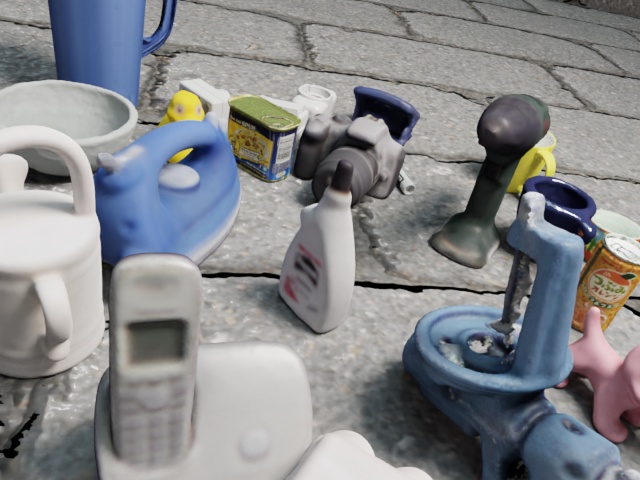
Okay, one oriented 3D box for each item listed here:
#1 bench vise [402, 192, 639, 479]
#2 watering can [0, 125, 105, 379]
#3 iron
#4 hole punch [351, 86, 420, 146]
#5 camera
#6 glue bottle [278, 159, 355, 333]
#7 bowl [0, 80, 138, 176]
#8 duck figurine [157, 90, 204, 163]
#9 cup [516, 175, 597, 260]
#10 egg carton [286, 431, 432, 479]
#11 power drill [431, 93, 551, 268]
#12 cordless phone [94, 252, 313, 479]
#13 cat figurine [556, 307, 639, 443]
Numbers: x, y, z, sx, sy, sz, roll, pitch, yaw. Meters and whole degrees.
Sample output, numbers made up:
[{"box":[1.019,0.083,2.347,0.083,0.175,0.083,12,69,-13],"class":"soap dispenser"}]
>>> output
[{"box":[0.164,0.088,0.424,0.206,0.220,0.122,36,41,29],"class":"bench vise"},{"box":[-0.224,-0.001,0.435,0.172,0.194,0.101,29,38,21],"class":"watering can"},{"box":[-0.148,-0.066,0.599,0.118,0.141,0.259,23,36,13],"class":"iron"},{"box":[0.104,-0.208,0.928,0.108,0.091,0.101,23,36,13],"class":"hole punch"},{"box":[0.029,-0.107,0.753,0.143,0.101,0.137,23,36,13],"class":"camera"},{"box":[0.005,0.002,0.529,0.037,0.173,0.078,-22,48,-40],"class":"glue bottle"},{"box":[-0.304,-0.124,0.684,0.167,0.075,0.167,9,35,-6],"class":"bowl"},{"box":[-0.181,-0.157,0.763,0.078,0.086,0.104,-6,40,-26],"class":"duck figurine"},{"box":[0.291,-0.013,0.718,0.092,0.095,0.117,-1,37,-20],"class":"cup"},{"box":[0.013,0.194,0.355,0.107,0.069,0.150,26,36,16],"class":"egg carton"},{"box":[0.205,-0.077,0.677,0.075,0.208,0.230,27,37,18],"class":"power drill"},{"box":[-0.069,0.088,0.373,0.148,0.185,0.094,-4,38,-24],"class":"cordless phone"},{"box":[0.283,0.115,0.516,0.067,0.118,0.127,-12,42,-32],"class":"cat figurine"}]
